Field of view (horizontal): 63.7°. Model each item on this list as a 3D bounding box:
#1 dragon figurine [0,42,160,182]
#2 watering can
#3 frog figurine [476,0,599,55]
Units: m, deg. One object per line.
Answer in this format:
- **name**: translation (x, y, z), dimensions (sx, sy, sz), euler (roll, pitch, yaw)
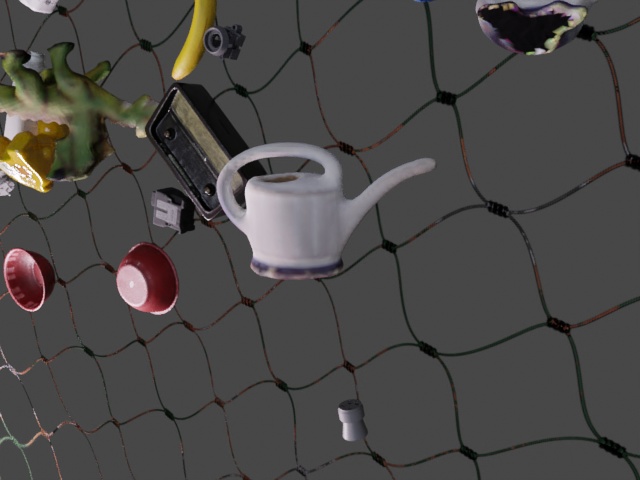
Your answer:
- **dragon figurine**: translation (-0.505, -0.230, 0.982), dimensions (0.411, 0.121, 0.243), euler (-15, 86, -6)
- **watering can**: translation (0.002, -0.041, 0.812), dimensions (0.348, 0.106, 0.221), euler (3, 111, 13)
- **frog figurine**: translation (0.267, -0.313, 0.626), dimensions (0.137, 0.121, 0.162), euler (5, 68, 37)
